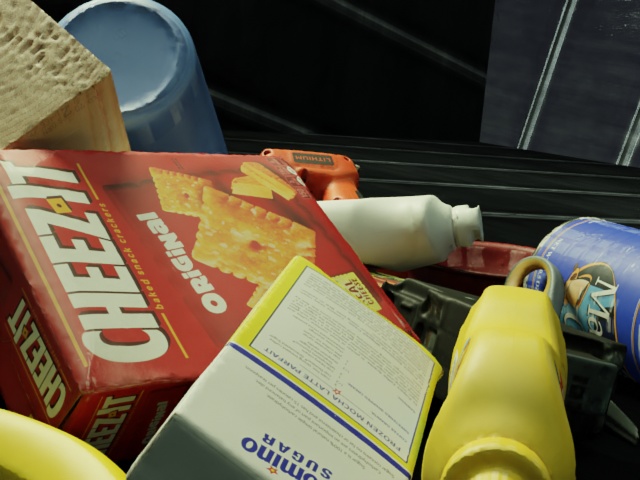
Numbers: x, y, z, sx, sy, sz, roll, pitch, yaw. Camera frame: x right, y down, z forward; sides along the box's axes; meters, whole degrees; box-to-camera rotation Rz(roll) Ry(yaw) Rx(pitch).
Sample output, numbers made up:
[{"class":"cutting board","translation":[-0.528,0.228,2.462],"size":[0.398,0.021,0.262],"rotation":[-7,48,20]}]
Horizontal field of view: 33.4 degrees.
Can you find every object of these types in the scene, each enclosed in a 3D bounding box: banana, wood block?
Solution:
[{"class":"banana","translation":[-0.137,0.099,0.442],"size":[0.198,0.037,0.069],"rotation":[7,27,22]},{"class":"wood block","translation":[-0.175,-0.040,0.669],"size":[0.091,0.206,0.090],"rotation":[40,66,21]}]

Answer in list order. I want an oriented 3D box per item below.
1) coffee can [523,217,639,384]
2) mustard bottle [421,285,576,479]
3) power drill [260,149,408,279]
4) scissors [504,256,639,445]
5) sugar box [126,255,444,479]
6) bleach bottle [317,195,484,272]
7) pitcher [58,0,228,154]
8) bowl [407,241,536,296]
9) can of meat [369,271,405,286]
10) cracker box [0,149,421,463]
[{"class":"coffee can","translation":[0.222,0.045,0.741],"size":[0.102,0.103,0.140],"rotation":[1,10,-22]},{"class":"mustard bottle","translation":[0.077,0.082,0.452],"size":[0.058,0.096,0.191],"rotation":[9,10,10]},{"class":"power drill","translation":[-0.003,-0.016,0.975],"size":[0.184,0.057,0.188],"rotation":[6,31,-25]},{"class":"scissors","translation":[0.159,0.062,0.695],"size":[0.016,0.096,0.202],"rotation":[38,-10,-27]},{"class":"sugar box","translation":[-0.005,0.074,0.443],"size":[0.093,0.048,0.176],"rotation":[37,24,1]},{"class":"bleach bottle","translation":[-0.005,0.001,0.802],"size":[0.251,0.068,0.102],"rotation":[-7,-11,13]},{"class":"pitcher","translation":[-0.150,-0.085,0.838],"size":[0.149,0.145,0.243],"rotation":[-30,-18,-10]},{"class":"bowl","translation":[0.141,0.040,0.875],"size":[0.162,0.055,0.162],"rotation":[5,9,-1]},{"class":"can of meat","translation":[0.028,0.054,0.733],"size":[0.083,0.057,0.102],"rotation":[0,10,-38]},{"class":"cracker box","translation":[-0.074,0.025,0.576],"size":[0.213,0.072,0.164],"rotation":[-2,46,-42]}]
